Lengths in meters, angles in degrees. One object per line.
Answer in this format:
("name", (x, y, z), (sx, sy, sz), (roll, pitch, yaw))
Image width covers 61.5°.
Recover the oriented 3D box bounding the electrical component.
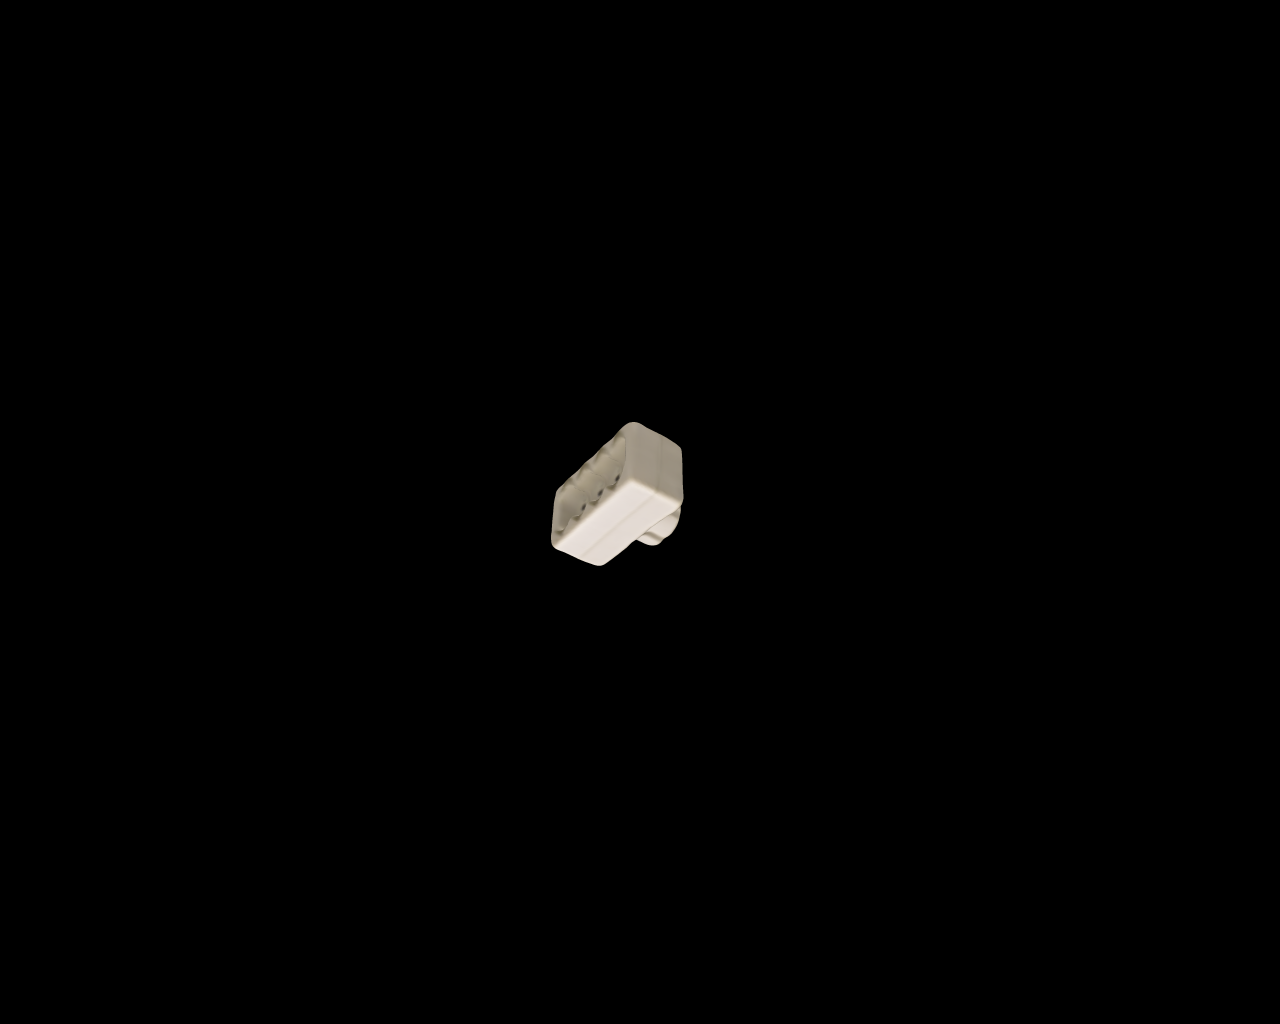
("electrical component", (0.001, -0.003, 0.650), (0.076, 0.047, 0.083), (25, -44, -28))
